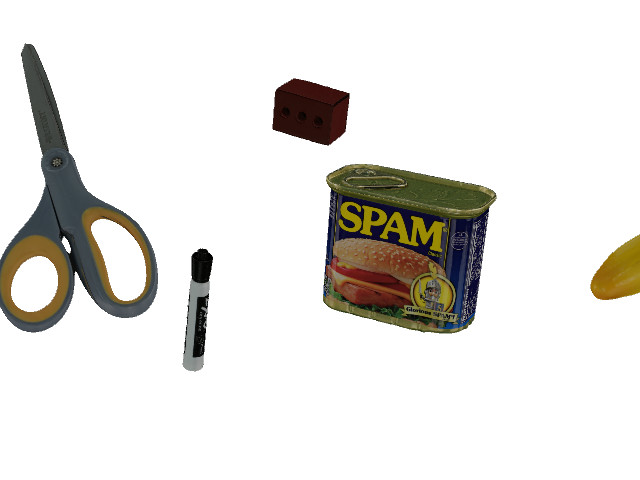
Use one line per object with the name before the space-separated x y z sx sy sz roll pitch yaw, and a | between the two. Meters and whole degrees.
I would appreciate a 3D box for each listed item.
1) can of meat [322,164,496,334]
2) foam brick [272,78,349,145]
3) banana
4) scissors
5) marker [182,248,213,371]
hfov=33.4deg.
can of meat | 0.052 0.005 0.665 0.102 0.084 0.057 13 22 23
foam brick | -0.012 -0.153 1.267 0.078 0.053 0.051 18 31 20
banana | 0.279 0.008 0.735 0.198 0.037 0.069 -3 35 0
scissors | -0.164 -0.028 0.612 0.096 0.202 0.016 -31 -26 -15
marker | -0.109 0.062 0.951 0.020 0.121 0.020 7 28 -4
